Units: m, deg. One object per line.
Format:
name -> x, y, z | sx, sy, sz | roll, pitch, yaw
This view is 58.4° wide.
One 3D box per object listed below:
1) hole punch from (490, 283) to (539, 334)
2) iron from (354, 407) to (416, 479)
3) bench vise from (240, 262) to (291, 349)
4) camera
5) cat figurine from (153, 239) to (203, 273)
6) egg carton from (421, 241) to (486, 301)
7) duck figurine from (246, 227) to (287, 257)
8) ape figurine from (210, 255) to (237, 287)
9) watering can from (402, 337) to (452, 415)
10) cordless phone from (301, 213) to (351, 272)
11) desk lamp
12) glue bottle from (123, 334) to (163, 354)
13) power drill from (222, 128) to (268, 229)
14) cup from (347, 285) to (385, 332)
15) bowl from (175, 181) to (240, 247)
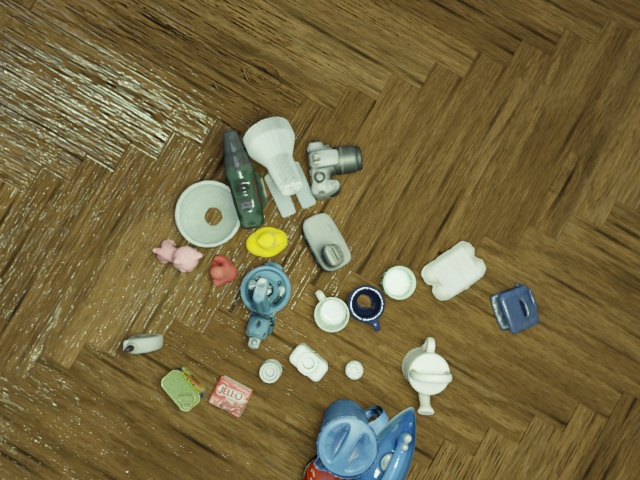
hole punch -> 0.490, 0.169, 1.422 | 0.101, 0.091, 0.109 | -19, 87, 0
iron -> 0.173, 0.533, 1.379 | 0.118, 0.141, 0.258 | 26, 87, 2
bench vise -> -0.127, 0.156, 1.362 | 0.121, 0.219, 0.207 | -5, 87, 0
camera -> 0.039, -0.183, 1.438 | 0.137, 0.101, 0.143 | -8, 87, 0
cat figurine -> -0.352, 0.041, 1.420 | 0.127, 0.117, 0.067 | 17, 87, 1
egg carton -> 0.336, 0.079, 1.438 | 0.150, 0.069, 0.107 | -36, 87, -1
duck figurine -> -0.136, 0.004, 1.437 | 0.104, 0.086, 0.077 | -10, 87, 0
ape figurine -> -0.248, 0.079, 1.430 | 0.076, 0.092, 0.078 | 23, 87, 2
watering can -> 0.259, 0.325, 1.364 | 0.101, 0.194, 0.173 | -16, 87, 0
cordless phone -> 0.013, 0.005, 1.386 | 0.094, 0.185, 0.147 | -31, 87, -1
desk lamp -> -0.090, -0.174, 1.382 | 0.118, 0.213, 0.203 | -25, 87, -1
glue bottle -> -0.438, 0.254, 1.382 | 0.078, 0.173, 0.037 | 0, 87, 1
power drill -> -0.181, -0.136, 1.383 | 0.075, 0.208, 0.230 | -15, 87, 0
cup -> 0.119, 0.169, 1.422 | 0.091, 0.095, 0.118 | -25, 87, -1
bowl -> -0.275, -0.063, 1.447 | 0.167, 0.074, 0.167 | 0, 87, 0
